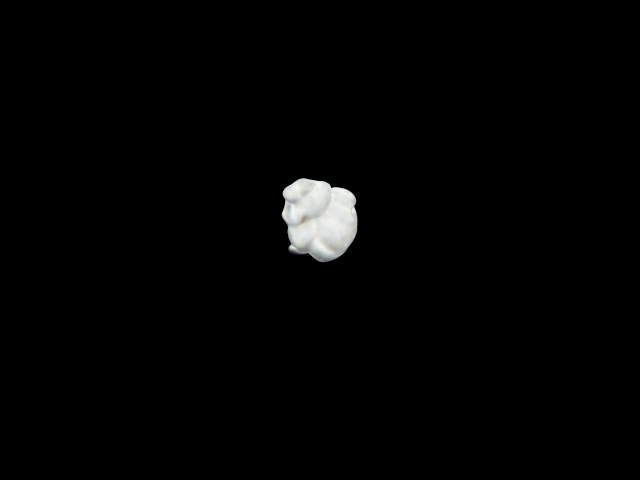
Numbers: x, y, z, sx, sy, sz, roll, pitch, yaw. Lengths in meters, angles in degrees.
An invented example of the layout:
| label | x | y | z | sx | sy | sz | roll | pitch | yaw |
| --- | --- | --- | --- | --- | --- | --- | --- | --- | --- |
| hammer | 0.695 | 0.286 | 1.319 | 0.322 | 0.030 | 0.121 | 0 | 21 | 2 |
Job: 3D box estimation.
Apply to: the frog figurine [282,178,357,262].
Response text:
| label | x | y | z | sx | sy | sz | roll | pitch | yaw |
| --- | --- | --- | --- | --- | --- | --- | --- | --- | --- |
| frog figurine | 0.003 | -0.043 | 0.850 | 0.139 | 0.124 | 0.156 | -34 | -26 | -19 |
